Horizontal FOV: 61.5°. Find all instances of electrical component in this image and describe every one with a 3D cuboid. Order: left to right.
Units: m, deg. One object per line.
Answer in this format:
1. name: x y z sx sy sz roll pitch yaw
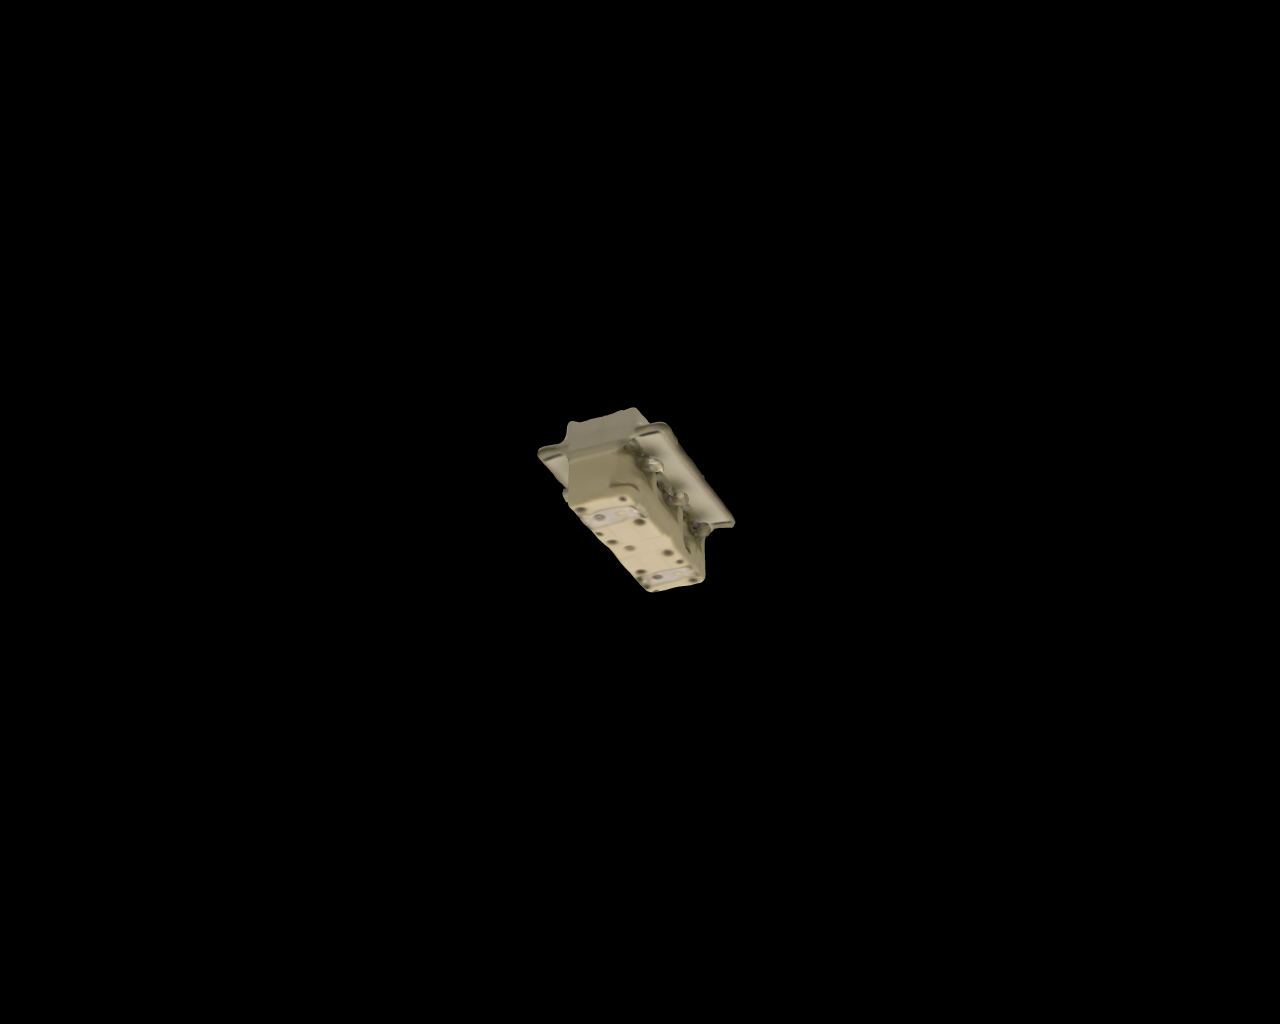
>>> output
1. electrical component: 0.001 -0.003 0.650 0.079 0.063 0.121 -12 -33 19
